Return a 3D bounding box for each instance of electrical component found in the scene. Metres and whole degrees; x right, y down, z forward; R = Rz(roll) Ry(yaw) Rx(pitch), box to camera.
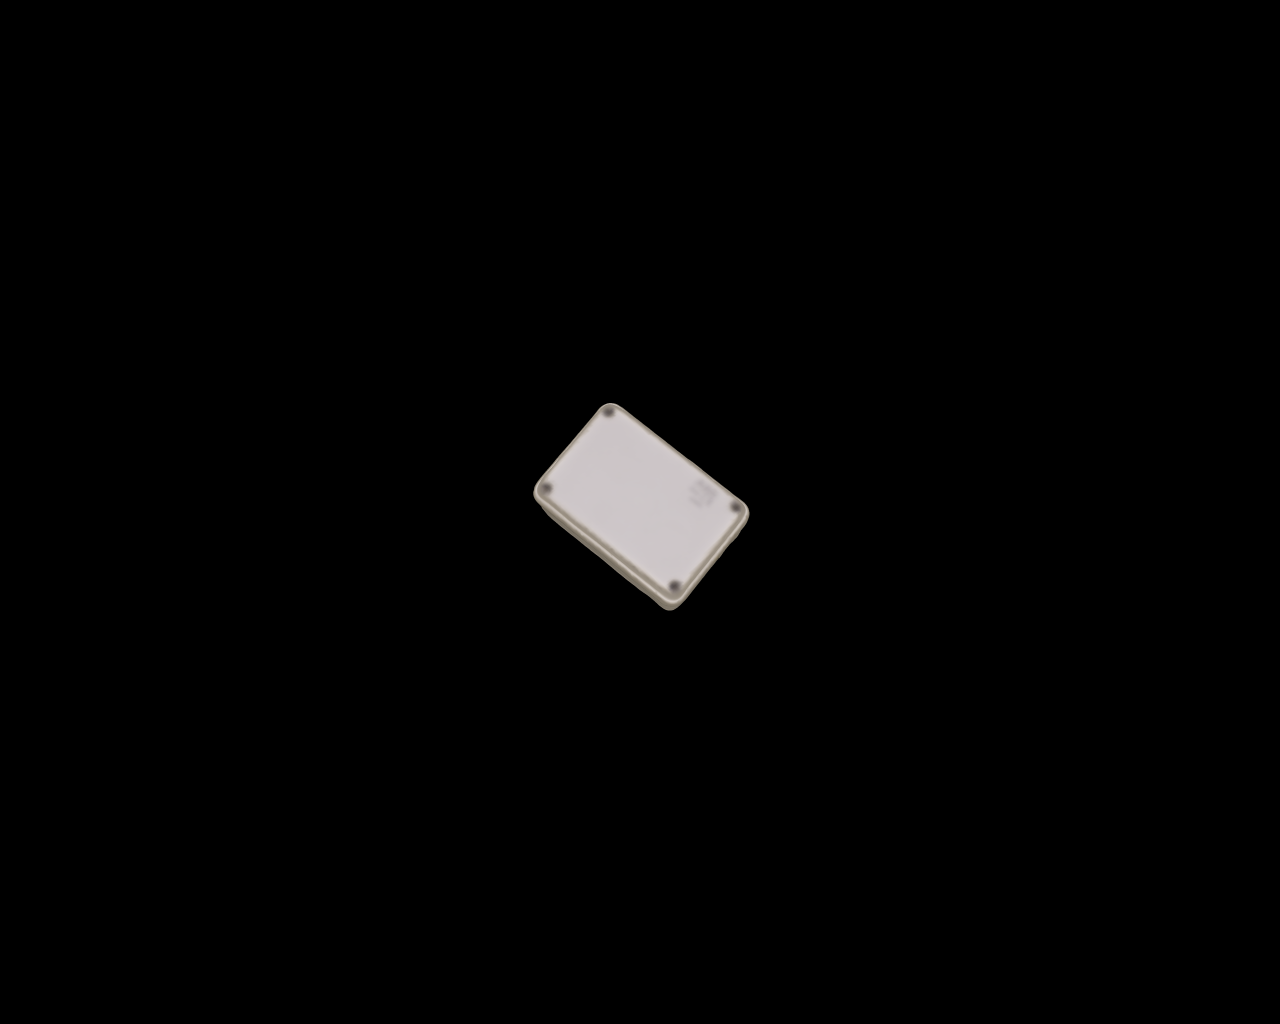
[{"bbox_3d":[0.001,-0.003,0.650,0.113,0.078,0.057,38,-9,7],"label":"electrical component"}]
